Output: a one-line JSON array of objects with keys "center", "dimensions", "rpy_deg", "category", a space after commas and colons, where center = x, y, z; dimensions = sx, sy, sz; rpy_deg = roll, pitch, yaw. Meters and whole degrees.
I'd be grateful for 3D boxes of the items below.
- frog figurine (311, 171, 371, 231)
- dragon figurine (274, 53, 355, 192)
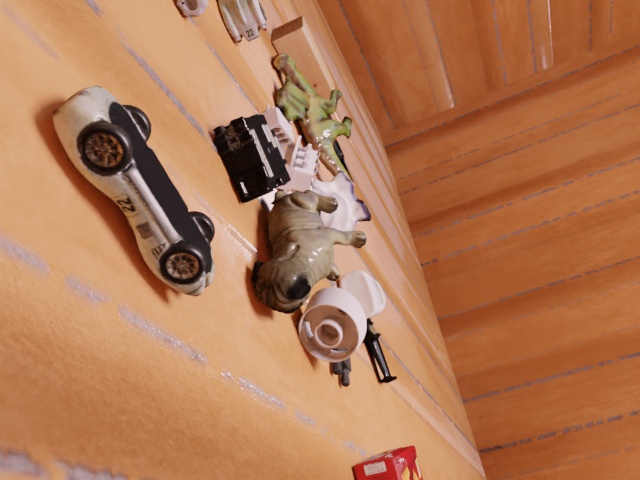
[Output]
[{"center": [0.003, -0.050, 0.991], "dimensions": [0.162, 0.122, 0.136], "rpy_deg": [-31, 112, -40], "category": "frog figurine"}, {"center": [-0.027, -0.268, 1.194], "dimensions": [0.241, 0.121, 0.417], "rpy_deg": [14, 52, -52], "category": "dragon figurine"}]
